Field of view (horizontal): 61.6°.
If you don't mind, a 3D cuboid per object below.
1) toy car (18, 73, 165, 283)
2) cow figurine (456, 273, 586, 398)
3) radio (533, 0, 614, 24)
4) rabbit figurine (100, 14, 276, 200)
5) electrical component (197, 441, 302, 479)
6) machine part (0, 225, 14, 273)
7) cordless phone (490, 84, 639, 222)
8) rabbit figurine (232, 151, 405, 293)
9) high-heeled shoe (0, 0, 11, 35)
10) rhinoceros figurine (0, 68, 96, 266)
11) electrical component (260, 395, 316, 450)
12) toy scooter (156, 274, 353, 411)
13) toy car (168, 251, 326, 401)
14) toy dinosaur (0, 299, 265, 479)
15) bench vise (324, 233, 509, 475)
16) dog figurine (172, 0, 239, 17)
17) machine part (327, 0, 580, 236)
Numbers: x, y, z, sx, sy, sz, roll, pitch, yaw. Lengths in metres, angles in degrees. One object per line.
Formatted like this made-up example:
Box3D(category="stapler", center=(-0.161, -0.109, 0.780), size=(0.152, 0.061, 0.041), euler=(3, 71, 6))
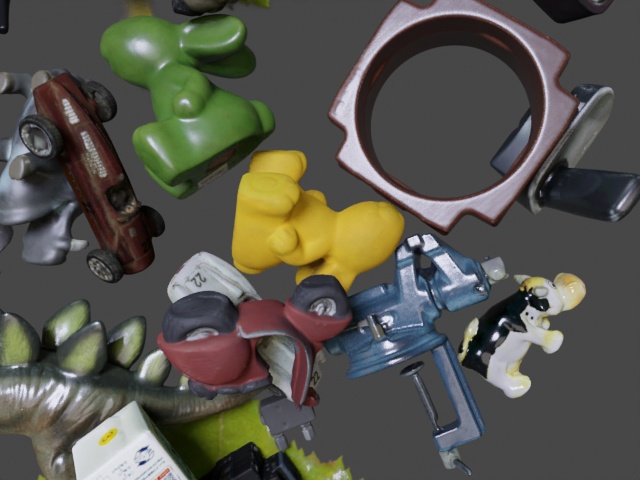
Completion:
Box3D(category="toy car", center=(-0.203, -0.052, 0.505), size=(0.053, 0.089, 0.201), euler=(7, 128, 23))
Box3D(category="cow figurine", center=(0.236, 0.097, 0.644), size=(0.098, 0.068, 0.167), euler=(32, 95, -8))
Box3D(category="radio", center=(0.291, -0.357, 0.550), size=(0.131, 0.073, 0.229), euler=(33, 95, -14))
Box3D(category="rabbit figurine", center=(-0.132, -0.149, 0.513), size=(0.159, 0.121, 0.170), euler=(-36, 90, -3))
Box3D(category="electrical component", center=(-0.087, 0.316, 0.646), size=(0.134, 0.058, 0.114), euler=(-29, 106, -2))
Box3D(category="machine part", center=(-0.352, -0.058, 0.482), size=(0.079, 0.079, 0.242), euler=(-11, 131, -6))
Box3D(category="cordless phone", center=(0.274, -0.089, 0.546), size=(0.088, 0.184, 0.146), euler=(34, 95, -15))
Box3D(category="rabbit figurine", center=(-0.001, -0.002, 0.555), size=(0.173, 0.122, 0.162), euler=(5, 109, -6))
Box3D(category="high-heeled shoe", center=(-0.369, -0.210, 0.495), size=(0.249, 0.086, 0.145), euler=(-20, 73, 12))
Box3D(category="rhinoceros figurine", center=(-0.263, -0.071, 0.517), size=(0.073, 0.112, 0.190), euler=(5, 87, 20))
Box3D(category="electrical component", center=(-0.041, 0.205, 0.646), size=(0.063, 0.021, 0.094), euler=(-19, 104, -4))
Box3D(category="toy scooter", center=(-0.056, 0.110, 0.516), size=(0.184, 0.075, 0.135), euler=(-9, 112, -6))
Box3D(category="toy car", center=(-0.075, 0.097, 0.585), size=(0.201, 0.056, 0.073), euler=(42, 55, -12))
Box3D(category="toy dinosaur", center=(-0.264, 0.169, 0.566), size=(0.471, 0.105, 0.198), euler=(8, 97, -21))
Box3D(category="bench vise", center=(0.121, 0.121, 0.587), size=(0.224, 0.129, 0.240), euler=(-22, 80, 4))
Box3D(category="dog figurine", center=(-0.174, -0.247, 0.446), size=(0.172, 0.121, 0.190), euler=(-35, 108, 11))
Box3D(category="machine part", center=(0.127, -0.122, 0.536), size=(0.201, 0.087, 0.201), euler=(35, 101, 11))
